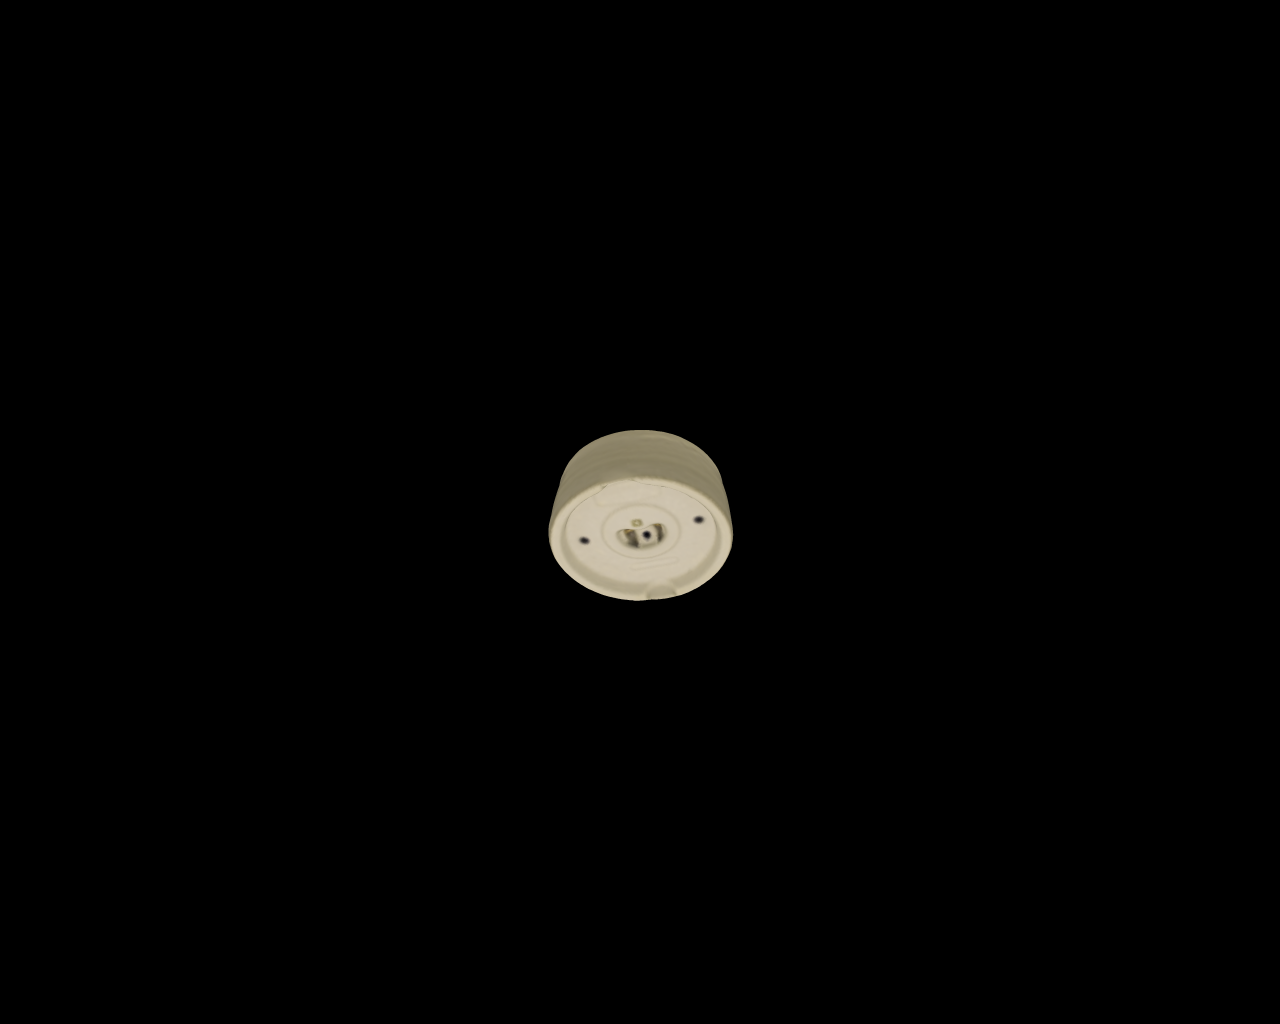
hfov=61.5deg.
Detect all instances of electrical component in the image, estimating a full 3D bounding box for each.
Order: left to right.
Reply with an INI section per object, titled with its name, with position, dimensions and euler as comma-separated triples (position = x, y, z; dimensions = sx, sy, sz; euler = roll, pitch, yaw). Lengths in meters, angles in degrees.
[electrical component]
position = 0.001, -0.003, 0.650
dimensions = 0.108, 0.060, 0.108
euler = 0, -45, 0
